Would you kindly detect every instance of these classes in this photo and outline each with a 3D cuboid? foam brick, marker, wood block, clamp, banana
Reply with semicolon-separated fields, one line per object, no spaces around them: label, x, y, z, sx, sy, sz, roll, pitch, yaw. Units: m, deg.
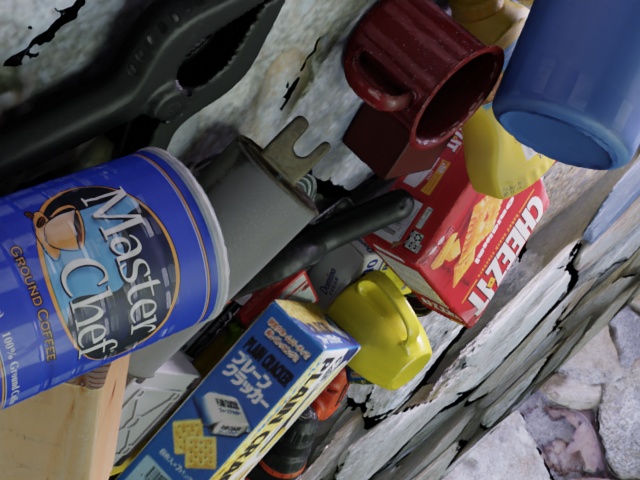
foam brick;0.067;-0.088;0.876;0.078;0.053;0.051;-16;145;-52
marker;-0.085;0.064;0.922;0.121;0.020;0.020;-47;159;8
wood block;-0.176;0.110;0.677;0.090;0.090;0.206;-79;-175;-45
clamp;-0.093;-0.080;0.610;0.210;0.036;0.164;-42;161;3
banana;-0.135;0.147;0.970;0.198;0.037;0.069;-46;147;2
clamp;-0.006;0.001;0.870;0.171;0.039;0.120;-33;-174;-30

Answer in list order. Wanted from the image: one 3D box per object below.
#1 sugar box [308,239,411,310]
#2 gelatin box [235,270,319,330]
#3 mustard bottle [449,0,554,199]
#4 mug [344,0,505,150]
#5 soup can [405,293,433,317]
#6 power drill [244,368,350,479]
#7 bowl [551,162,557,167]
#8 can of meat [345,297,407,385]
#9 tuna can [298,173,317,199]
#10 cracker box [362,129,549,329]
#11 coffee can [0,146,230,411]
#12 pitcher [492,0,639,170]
sugar box;0.058;0.025;1.085;0.175;0.048;0.093;-17;146;-54
gelatin box;-0.043;0.056;0.976;0.073;0.030;0.089;-41;159;-7
mustard bottle;0.140;-0.132;0.852;0.096;0.058;0.191;-42;132;-23
mug;0.064;-0.122;0.762;0.117;0.081;0.093;-27;153;-40
soup can;0.136;0.042;1.231;0.102;0.068;0.069;-21;149;-48
power drill;-0.020;0.194;1.155;0.187;0.057;0.185;-54;173;-50
bowl;0.247;-0.142;1.107;0.162;0.055;0.162;-38;158;-18
can of meat;0.061;0.110;1.167;0.058;0.084;0.102;-8;180;26
tuna can;-0.045;-0.027;0.806;0.086;0.034;0.086;-37;159;-18
cracker box;0.139;-0.022;1.029;0.164;0.072;0.213;-56;151;-6
coffee can;-0.133;0.020;0.555;0.140;0.103;0.103;-23;151;-33
pitcher;0.228;-0.176;0.772;0.243;0.145;0.149;-64;173;-7
